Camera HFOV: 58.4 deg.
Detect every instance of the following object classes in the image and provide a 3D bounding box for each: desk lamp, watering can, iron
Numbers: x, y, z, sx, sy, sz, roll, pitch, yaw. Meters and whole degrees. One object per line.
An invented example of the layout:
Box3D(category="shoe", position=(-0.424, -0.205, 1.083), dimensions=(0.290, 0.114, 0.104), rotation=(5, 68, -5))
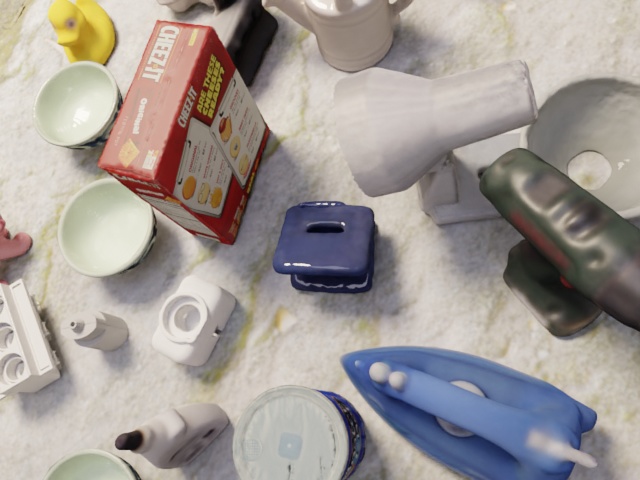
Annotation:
Box3D(category="desk lamp", position=(0.127, -0.098, 0.576), dimensions=(0.203, 0.214, 0.118), rotation=(-7, 72, 9))
Box3D(category="watering can", position=(0.021, -0.288, 0.663), dimensions=(0.173, 0.194, 0.101), rotation=(-24, 71, 3))
Box3D(category="iron", position=(0.125, 0.157, 0.539), dimensions=(0.257, 0.141, 0.119), rotation=(19, 78, 16))

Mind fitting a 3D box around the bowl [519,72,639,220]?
Box3D(category="bowl", position=(0.296, -0.089, 0.614), dimensions=(0.167, 0.075, 0.167), rotation=(-3, 73, 10))

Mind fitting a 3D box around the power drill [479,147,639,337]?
Box3D(category="power drill", position=(0.235, 0.026, 0.521), dimensions=(0.075, 0.209, 0.229), rotation=(-39, 70, -2))

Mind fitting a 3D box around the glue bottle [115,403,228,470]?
Box3D(category="glue bottle", position=(-0.152, 0.194, 0.565), dimensions=(0.078, 0.173, 0.037), rotation=(-43, 70, -3))

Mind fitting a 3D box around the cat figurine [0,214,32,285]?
Box3D(category="cat figurine", position=(-0.428, 0.002, 0.705), dimensions=(0.067, 0.118, 0.128), rotation=(14, 77, 15))

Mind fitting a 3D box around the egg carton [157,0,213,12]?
Box3D(category="egg carton", position=(-0.184, -0.396, 0.801), dimensions=(0.107, 0.069, 0.150), rotation=(-7, 73, 9))

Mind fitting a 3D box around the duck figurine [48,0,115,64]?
Box3D(category="duck figurine", position=(-0.338, -0.299, 0.794), dimensions=(0.077, 0.086, 0.104), rotation=(-3, 73, 10))

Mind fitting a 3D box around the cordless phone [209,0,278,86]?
Box3D(category="cordless phone", position=(-0.130, -0.287, 0.697), dimensions=(0.094, 0.185, 0.148), rotation=(14, 77, 15))

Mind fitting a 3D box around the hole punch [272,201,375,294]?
Box3D(category="hole punch", position=(0.006, 0.002, 0.635), dimensions=(0.108, 0.091, 0.101), rotation=(1, 74, 11))
